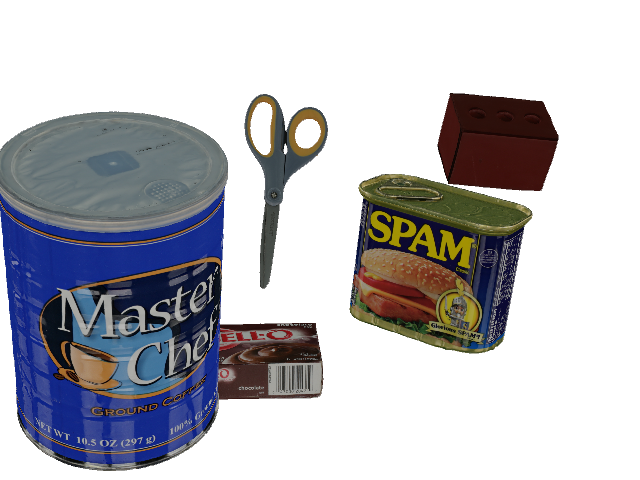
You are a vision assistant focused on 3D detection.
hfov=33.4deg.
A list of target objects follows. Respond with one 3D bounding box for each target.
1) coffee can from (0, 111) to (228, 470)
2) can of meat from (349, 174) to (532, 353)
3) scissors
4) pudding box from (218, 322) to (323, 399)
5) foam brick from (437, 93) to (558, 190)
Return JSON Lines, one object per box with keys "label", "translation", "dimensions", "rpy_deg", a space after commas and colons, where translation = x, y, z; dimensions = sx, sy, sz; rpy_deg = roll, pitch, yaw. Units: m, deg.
{"label": "coffee can", "translation": [-0.098, 0.023, 0.511], "dimensions": [0.103, 0.140, 0.103], "rpy_deg": [4, 32, -2]}
{"label": "can of meat", "translation": [0.069, 0.014, 0.648], "dimensions": [0.102, 0.084, 0.057], "rpy_deg": [17, 23, 28]}
{"label": "scissors", "translation": [-0.030, -0.056, 1.107], "dimensions": [0.096, 0.202, 0.016], "rpy_deg": [-8, -8, -8]}
{"label": "pudding box", "translation": [-0.056, 0.105, 0.942], "dimensions": [0.113, 0.039, 0.090], "rpy_deg": [1, 18, -5]}
{"label": "foam brick", "translation": [0.135, -0.075, 0.820], "dimensions": [0.078, 0.051, 0.053], "rpy_deg": [4, 39, -9]}
